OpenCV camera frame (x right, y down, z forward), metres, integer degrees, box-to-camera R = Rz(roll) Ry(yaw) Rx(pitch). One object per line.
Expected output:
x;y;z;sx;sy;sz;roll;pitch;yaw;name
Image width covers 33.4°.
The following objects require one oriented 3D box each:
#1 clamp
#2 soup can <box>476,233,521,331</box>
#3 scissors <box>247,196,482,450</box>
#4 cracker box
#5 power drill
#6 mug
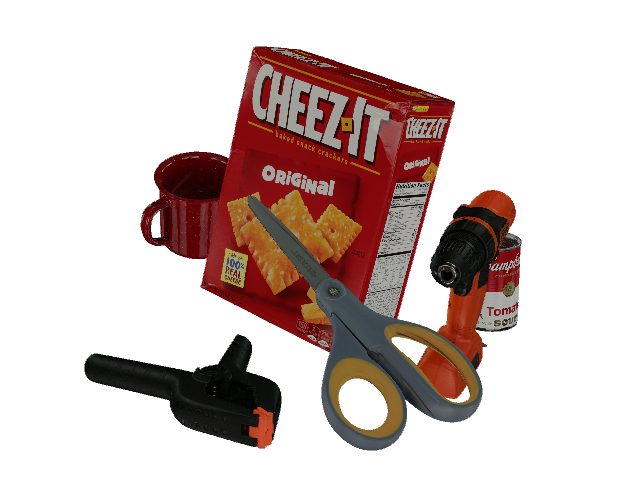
-0.088;0.126;0.930;0.164;0.036;0.210;-8;17;-37;clamp
0.198;0.047;1.245;0.068;0.102;0.068;-1;18;0;soup can
0.000;0.048;0.616;0.202;0.016;0.096;34;53;25;scissors
-0.001;-0.032;0.863;0.164;0.214;0.071;25;20;33;cracker box
0.137;0.058;1.047;0.057;0.188;0.184;20;28;18;power drill
-0.136;-0.030;1.114;0.117;0.081;0.093;-28;49;-36;mug
